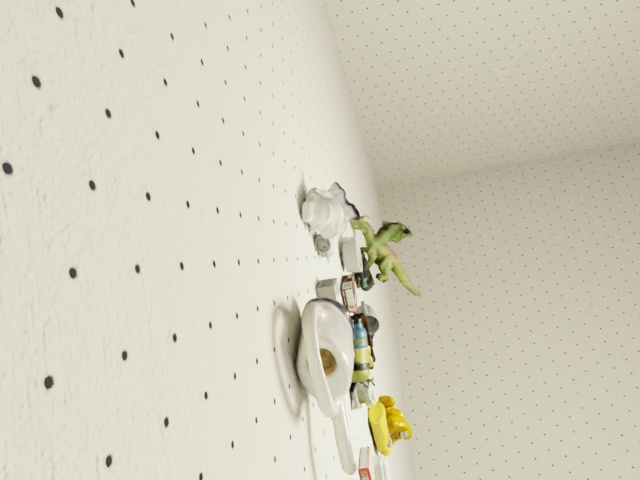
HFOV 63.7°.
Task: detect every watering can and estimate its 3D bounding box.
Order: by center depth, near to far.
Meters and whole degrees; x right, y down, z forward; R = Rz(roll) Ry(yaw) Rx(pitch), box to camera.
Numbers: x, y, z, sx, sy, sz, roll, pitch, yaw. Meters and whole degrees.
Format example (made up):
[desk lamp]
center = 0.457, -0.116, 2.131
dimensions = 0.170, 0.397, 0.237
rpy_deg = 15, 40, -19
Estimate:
[watering can]
center = 0.021, 0.260, 1.008
dimensions = 0.104, 0.342, 0.228
rpy_deg = -10, 22, 10

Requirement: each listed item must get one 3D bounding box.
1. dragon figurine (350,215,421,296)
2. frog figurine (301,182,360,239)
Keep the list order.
[dragon figurine]
center = 0.290, 0.039, 2.126
dimensions = 0.411, 0.238, 0.124
rpy_deg = 32, 29, 7
[frog figurine]
center = 0.004, -0.065, 1.298
dimensions = 0.122, 0.136, 0.161
rpy_deg = -8, 15, 47
